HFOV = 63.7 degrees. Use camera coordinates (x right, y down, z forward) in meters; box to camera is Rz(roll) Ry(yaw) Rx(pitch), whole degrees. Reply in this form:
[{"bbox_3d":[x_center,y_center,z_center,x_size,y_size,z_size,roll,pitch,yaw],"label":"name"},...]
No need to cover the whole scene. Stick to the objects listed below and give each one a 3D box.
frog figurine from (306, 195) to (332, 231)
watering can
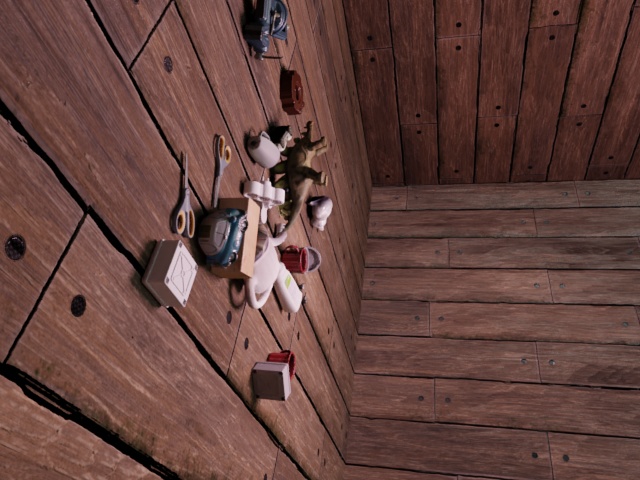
[{"bbox_3d":[0.007,-0.119,2.355,0.139,0.123,0.157,-114,-174,-73],"label":"frog figurine"},{"bbox_3d":[-0.177,0.041,1.587,0.356,0.104,0.219,-76,159,-44],"label":"watering can"}]
